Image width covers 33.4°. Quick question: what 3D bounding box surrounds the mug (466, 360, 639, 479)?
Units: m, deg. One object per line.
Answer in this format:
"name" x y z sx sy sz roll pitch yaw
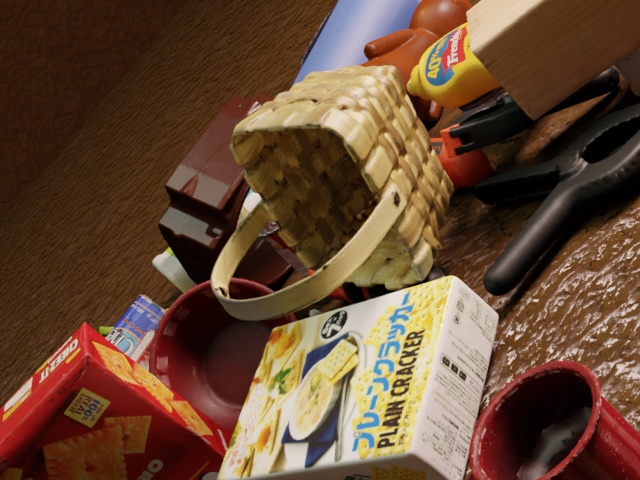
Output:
"mug" 0.141 0.139 0.639 0.117 0.081 0.093 -38 24 21

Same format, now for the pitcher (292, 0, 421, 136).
"pitcher" 0.044 -0.237 1.393 0.242 0.145 0.149 -60 -4 -22

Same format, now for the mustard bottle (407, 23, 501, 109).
"mustard bottle" 0.156 -0.184 1.092 0.192 0.058 0.096 -19 46 54

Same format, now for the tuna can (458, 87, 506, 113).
"tuna can" 0.185 -0.161 1.132 0.086 0.033 0.086 -38 24 20

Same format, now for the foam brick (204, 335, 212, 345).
"foam brick" -0.112 0.084 1.124 0.051 0.053 0.078 -37 13 -16

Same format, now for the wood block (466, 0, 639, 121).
"wood block" 0.233 -0.207 0.892 0.206 0.090 0.090 -36 25 25

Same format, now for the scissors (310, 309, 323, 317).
"scissors" 0.017 0.107 1.005 0.096 0.016 0.202 -55 23 -19

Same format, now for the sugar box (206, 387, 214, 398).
"sugar box" -0.135 0.190 1.103 0.094 0.048 0.176 -16 34 51

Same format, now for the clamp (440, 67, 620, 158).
"clamp" 0.192 -0.123 0.993 0.171 0.039 0.120 -32 12 -28

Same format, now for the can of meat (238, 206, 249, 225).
"can of meat" -0.130 -0.017 1.320 0.084 0.057 0.102 -39 57 -6

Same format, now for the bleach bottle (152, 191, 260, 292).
"bleach bottle" -0.106 -0.034 1.405 0.250 0.068 0.103 -48 25 -7

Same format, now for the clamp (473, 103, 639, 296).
"clamp" 0.212 -0.044 0.883 0.210 0.036 0.164 -32 26 30

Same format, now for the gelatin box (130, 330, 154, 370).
"gelatin box" -0.172 0.154 1.169 0.030 0.089 0.073 -4 47 55

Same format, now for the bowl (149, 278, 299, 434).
"bowl" -0.082 0.119 1.041 0.162 0.162 0.055 -45 -17 5

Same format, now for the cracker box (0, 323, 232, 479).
"cracker box" -0.181 0.202 0.938 0.164 0.213 0.072 -45 23 6

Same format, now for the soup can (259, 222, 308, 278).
"soup can" -0.007 0.001 1.112 0.069 0.102 0.068 -39 23 20

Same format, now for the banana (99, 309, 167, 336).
"banana" -0.175 0.091 1.317 0.198 0.069 0.037 -26 68 19

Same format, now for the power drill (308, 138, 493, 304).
"power drill" 0.088 -0.014 1.025 0.185 0.057 0.187 5 54 53

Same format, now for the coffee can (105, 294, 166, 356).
"coffee can" -0.212 0.148 1.232 0.140 0.102 0.103 -52 23 -12
